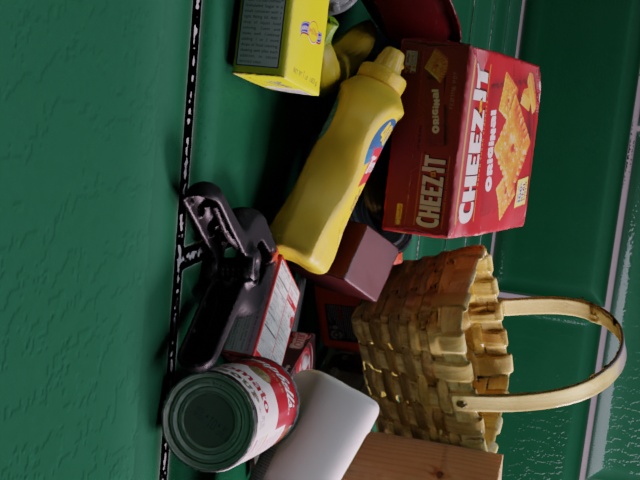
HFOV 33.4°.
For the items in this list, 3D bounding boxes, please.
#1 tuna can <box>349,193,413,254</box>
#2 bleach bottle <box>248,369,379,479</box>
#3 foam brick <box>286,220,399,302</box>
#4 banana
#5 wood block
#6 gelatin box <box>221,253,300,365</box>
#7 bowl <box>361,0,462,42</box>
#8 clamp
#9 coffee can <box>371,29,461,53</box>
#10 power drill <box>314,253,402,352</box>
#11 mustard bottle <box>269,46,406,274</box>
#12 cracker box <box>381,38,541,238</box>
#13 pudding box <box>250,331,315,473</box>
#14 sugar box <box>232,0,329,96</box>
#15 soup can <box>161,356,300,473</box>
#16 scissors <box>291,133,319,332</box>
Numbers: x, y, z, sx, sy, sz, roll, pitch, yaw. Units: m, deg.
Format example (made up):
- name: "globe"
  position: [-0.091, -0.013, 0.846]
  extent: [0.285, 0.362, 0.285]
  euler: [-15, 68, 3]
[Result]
- name: "tuna can"
  position: [0.049, -0.019, 1.035]
  extent: [0.034, 0.086, 0.086]
  euler: [-33, -150, 46]
- name: "bleach bottle"
  position: [-0.043, 0.222, 0.803]
  extent: [0.250, 0.068, 0.103]
  euler: [-62, -177, -12]
- name: "foam brick"
  position: [0.019, 0.014, 0.923]
  extent: [0.051, 0.078, 0.053]
  euler: [36, 74, -42]
- name: "banana"
  position: [0.014, -0.154, 0.901]
  extent: [0.070, 0.037, 0.197]
  euler: [-47, 180, 16]
- name: "wood block"
  position: [0.058, 0.240, 0.990]
  extent: [0.090, 0.206, 0.090]
  euler: [-65, 158, -47]
- name: "gelatin box"
  position: [-0.045, 0.062, 0.839]
  extent: [0.073, 0.030, 0.089]
  euler: [67, 34, -62]
- name: "bowl"
  position: [0.063, -0.234, 0.957]
  extent: [0.162, 0.055, 0.162]
  euler: [59, 3, -5]
- name: "clamp"
  position: [-0.062, 0.028, 0.731]
  extent: [0.171, 0.039, 0.120]
  euler: [17, 83, -76]
- name: "coffee can"
  position: [0.099, -0.154, 1.139]
  extent: [0.140, 0.103, 0.102]
  euler: [82, 21, -48]
- name: "power drill"
  position: [0.046, 0.010, 1.118]
  extent: [0.187, 0.057, 0.184]
  euler: [-64, 151, -48]
- name: "mustard bottle"
  position: [0.020, -0.069, 0.862]
  extent: [0.096, 0.058, 0.191]
  euler: [73, 42, -82]
- name: "cracker box"
  position: [0.136, -0.090, 0.973]
  extent: [0.213, 0.072, 0.164]
  euler: [-8, 105, -63]
- name: "pudding box"
  position: [-0.031, 0.147, 0.925]
  extent: [0.090, 0.039, 0.113]
  euler: [-54, 148, -62]
- name: "sugar box"
  position: [-0.020, -0.197, 0.760]
  extent: [0.093, 0.048, 0.176]
  euler: [-1, 100, -76]
- name: "soup can"
  position: [-0.060, 0.117, 0.731]
  extent: [0.102, 0.068, 0.068]
  euler: [5, 93, -76]
- name: "scissors"
  position: [-0.006, 0.001, 0.988]
  extent: [0.096, 0.016, 0.202]
  euler: [-27, 124, -73]
